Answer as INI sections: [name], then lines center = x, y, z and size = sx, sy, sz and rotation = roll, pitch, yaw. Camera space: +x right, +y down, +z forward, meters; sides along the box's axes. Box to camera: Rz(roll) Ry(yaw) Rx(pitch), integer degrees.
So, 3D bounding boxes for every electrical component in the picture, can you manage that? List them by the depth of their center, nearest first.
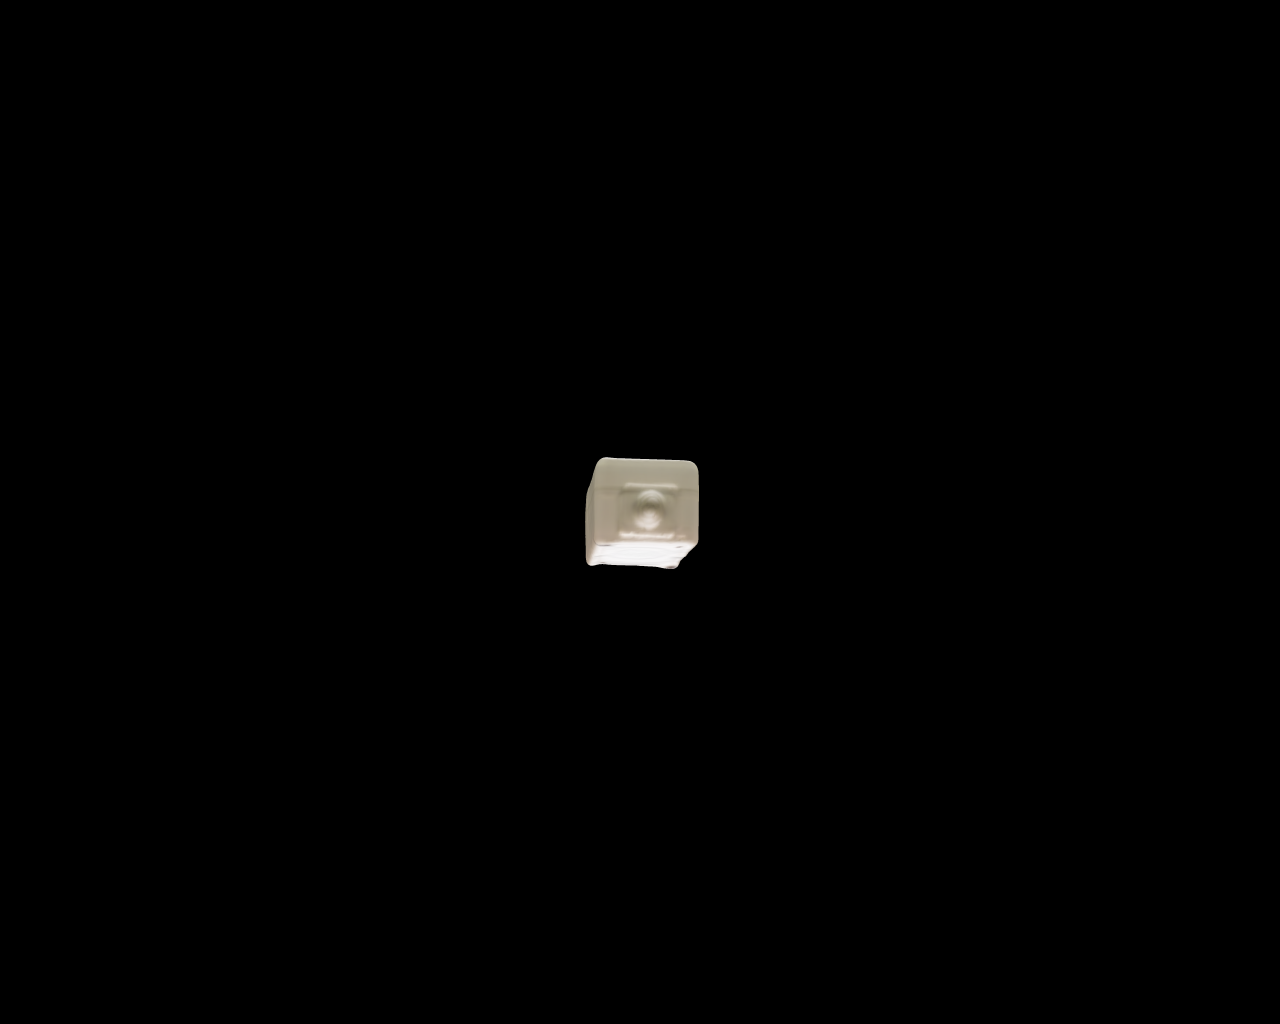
[electrical component]
center = 0.001, -0.003, 0.650
size = 0.062, 0.061, 0.096
rotation = 2, -14, -7
